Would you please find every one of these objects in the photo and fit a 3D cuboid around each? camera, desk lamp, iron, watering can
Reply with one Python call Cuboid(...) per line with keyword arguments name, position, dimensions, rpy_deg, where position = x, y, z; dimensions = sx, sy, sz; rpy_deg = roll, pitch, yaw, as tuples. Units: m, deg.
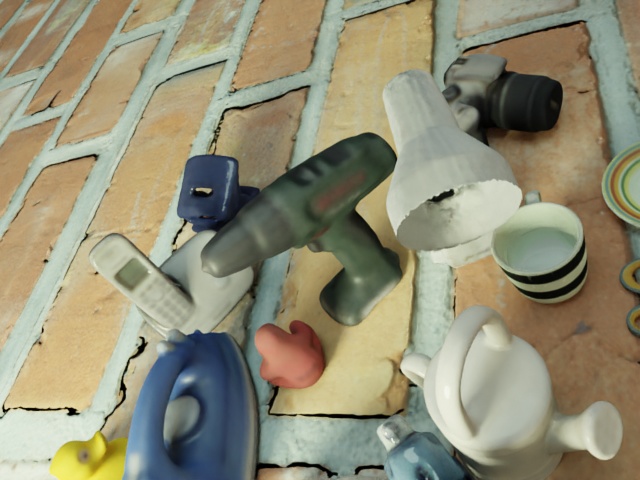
Cuboid(name="camera", position=(0.220, -0.172, 0.721), dimensions=(0.136, 0.101, 0.143), rpy_deg=(18, 65, 38))
Cuboid(name="desk lamp", position=(0.130, -0.060, 0.601), dimensions=(0.117, 0.214, 0.203), rpy_deg=(-21, 47, 13))
Cuboid(name="iron", position=(-0.147, 0.183, 0.607), dimensions=(0.118, 0.142, 0.258), rpy_deg=(-16, 48, 17))
Cuboid(name="watering can", position=(0.142, 0.123, 0.458), dimensions=(0.172, 0.195, 0.101), rpy_deg=(-7, 51, 25))

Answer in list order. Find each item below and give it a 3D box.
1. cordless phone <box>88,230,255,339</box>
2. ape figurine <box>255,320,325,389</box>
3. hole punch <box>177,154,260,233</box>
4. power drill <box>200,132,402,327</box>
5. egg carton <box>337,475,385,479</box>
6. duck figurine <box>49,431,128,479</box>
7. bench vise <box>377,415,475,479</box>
Cuboid(name="cordless phone", position=(-0.182, 0.035, 0.717), dimensions=(0.093, 0.186, 0.148), rpy_deg=(29, 72, 42))
Cuboid(name="ape figurine", position=(-0.040, 0.122, 0.633), dimensions=(0.078, 0.092, 0.076), rpy_deg=(-40, 46, -6))
Cuboid(name="hole punch", position=(-0.159, -0.066, 0.854), dimensions=(0.108, 0.091, 0.101), rpy_deg=(5, 57, 32))
Cuboid(name="power drill", position=(0.006, 0.002, 0.623), dimensions=(0.230, 0.209, 0.075), rpy_deg=(-46, 46, -11))
Cuboid(name="egg carton", position=(0.005, 0.272, 0.500), dimensions=(0.150, 0.070, 0.107), rpy_deg=(-25, 46, 9))
Cuboid(name="duck figurine", position=(-0.268, 0.262, 0.649), dimensions=(0.105, 0.086, 0.077), rpy_deg=(-46, 46, -12))
Cuboid(name="bench vise", position=(0.089, 0.208, 0.399), dimensions=(0.206, 0.220, 0.121), rpy_deg=(25, 69, 41))
